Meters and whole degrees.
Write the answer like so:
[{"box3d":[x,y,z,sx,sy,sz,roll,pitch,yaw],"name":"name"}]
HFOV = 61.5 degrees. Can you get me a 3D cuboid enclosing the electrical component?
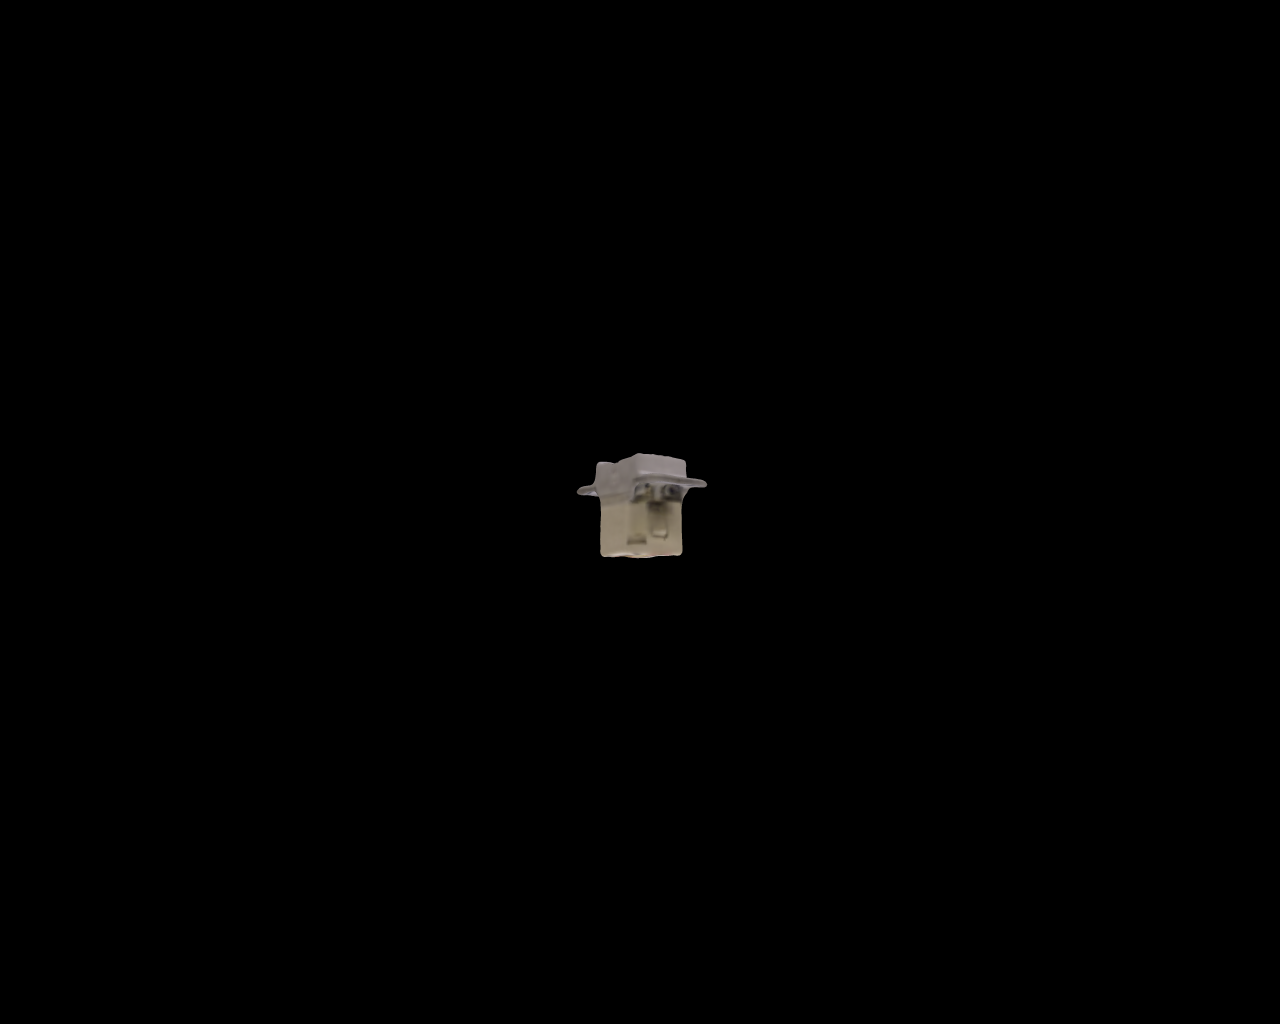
[{"box3d":[0.001,-0.003,0.650,0.042,0.063,0.081,5,-8,-35],"name":"electrical component"}]
